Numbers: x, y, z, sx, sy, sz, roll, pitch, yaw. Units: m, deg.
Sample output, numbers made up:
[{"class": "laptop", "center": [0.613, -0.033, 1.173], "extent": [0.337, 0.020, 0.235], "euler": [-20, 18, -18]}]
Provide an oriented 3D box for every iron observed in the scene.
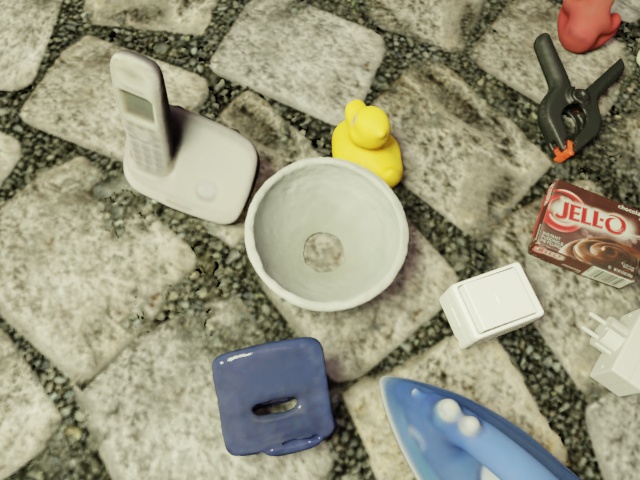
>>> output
[{"class": "iron", "center": [0.159, 0.205, 0.503], "extent": [0.258, 0.141, 0.119], "euler": [41, 72, 11]}]

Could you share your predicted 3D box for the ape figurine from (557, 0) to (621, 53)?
[{"class": "ape figurine", "center": [0.349, -0.292, 0.733], "extent": [0.077, 0.092, 0.076], "euler": [40, 72, 11]}]

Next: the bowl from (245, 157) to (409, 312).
[{"class": "bowl", "center": [0.006, 0.002, 0.605], "extent": [0.167, 0.075, 0.167], "euler": [1, 69, -4]}]

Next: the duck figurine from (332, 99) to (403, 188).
[{"class": "duck figurine", "center": [0.057, -0.111, 0.645], "extent": [0.077, 0.086, 0.104], "euler": [-27, 73, -13]}]

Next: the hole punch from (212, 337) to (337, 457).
[{"class": "hole punch", "center": [-0.040, 0.149, 0.536], "extent": [0.109, 0.091, 0.101], "euler": [-10, 70, -8]}]

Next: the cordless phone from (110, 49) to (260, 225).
[{"class": "cordless phone", "center": [-0.136, -0.101, 0.575], "extent": [0.147, 0.185, 0.094], "euler": [20, 69, 4]}]
